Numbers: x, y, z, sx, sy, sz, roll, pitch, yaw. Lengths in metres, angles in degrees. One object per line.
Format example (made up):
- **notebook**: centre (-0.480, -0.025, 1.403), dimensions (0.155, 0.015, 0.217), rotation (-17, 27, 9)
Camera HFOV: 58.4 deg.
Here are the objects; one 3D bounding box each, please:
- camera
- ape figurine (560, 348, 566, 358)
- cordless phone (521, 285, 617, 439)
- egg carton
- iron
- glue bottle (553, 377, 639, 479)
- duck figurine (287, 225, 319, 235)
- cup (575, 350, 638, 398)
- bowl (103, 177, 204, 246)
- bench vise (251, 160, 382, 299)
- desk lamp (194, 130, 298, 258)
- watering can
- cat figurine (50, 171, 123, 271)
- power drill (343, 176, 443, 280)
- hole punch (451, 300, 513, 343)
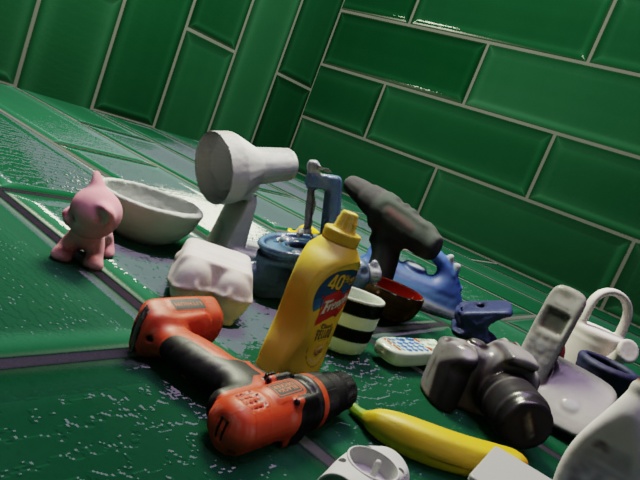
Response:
- **camera**: centre (0.215, 0.179, 0.697), dimensions (0.143, 0.101, 0.136), rotation (20, 10, -8)
- **ape figurine**: centre (0.364, 0.201, 0.926), dimensions (0.076, 0.092, 0.078), rotation (21, 9, -4)
- **cordless phone**: centre (0.344, 0.167, 0.792), dimensions (0.147, 0.185, 0.094), rotation (27, 11, 32)
- **egg carton**: centre (-0.140, 0.050, 0.735), dimensions (0.107, 0.069, 0.150), rotation (19, 10, -14)
- **iron**: centre (0.207, 0.061, 1.213), dimensions (0.258, 0.141, 0.119), rotation (22, 10, 5)
- **glue bottle**: centre (0.305, 0.197, 0.577), dimensions (0.077, 0.173, 0.037), rotation (28, 11, 34)
- **duck figurine**: centre (-0.029, 0.014, 1.127), dimensions (0.104, 0.086, 0.077), rotation (22, 10, 6)
- **cup**: centre (0.443, 0.237, 0.894), dimensions (0.118, 0.095, 0.091), rotation (21, 9, -3)
- **bowl**: centre (-0.274, -0.036, 0.901), dimensions (0.167, 0.075, 0.167), rotation (21, 9, -3)
- **bench vise**: centre (0.002, -0.001, 0.872), dimensions (0.208, 0.220, 0.121), rotation (14, 12, -37)
- **desk lamp**: centre (-0.131, -0.073, 1.002), dimensions (0.204, 0.213, 0.117), rotation (11, 14, -47)
- **watering can**: centre (0.497, 0.181, 1.021), dimensions (0.101, 0.194, 0.172), rotation (16, 11, -29)
- **cat figurine**: centre (-0.281, -0.029, 0.715), dimensions (0.067, 0.118, 0.127), rotation (19, 10, -15)
- **power drill**: centre (0.107, 0.009, 1.079), dimensions (0.228, 0.208, 0.076), rotation (26, 11, 28)
- **hole punch**: centre (0.313, 0.148, 1.113), dimensions (0.101, 0.091, 0.109), rotation (23, 10, 8)
